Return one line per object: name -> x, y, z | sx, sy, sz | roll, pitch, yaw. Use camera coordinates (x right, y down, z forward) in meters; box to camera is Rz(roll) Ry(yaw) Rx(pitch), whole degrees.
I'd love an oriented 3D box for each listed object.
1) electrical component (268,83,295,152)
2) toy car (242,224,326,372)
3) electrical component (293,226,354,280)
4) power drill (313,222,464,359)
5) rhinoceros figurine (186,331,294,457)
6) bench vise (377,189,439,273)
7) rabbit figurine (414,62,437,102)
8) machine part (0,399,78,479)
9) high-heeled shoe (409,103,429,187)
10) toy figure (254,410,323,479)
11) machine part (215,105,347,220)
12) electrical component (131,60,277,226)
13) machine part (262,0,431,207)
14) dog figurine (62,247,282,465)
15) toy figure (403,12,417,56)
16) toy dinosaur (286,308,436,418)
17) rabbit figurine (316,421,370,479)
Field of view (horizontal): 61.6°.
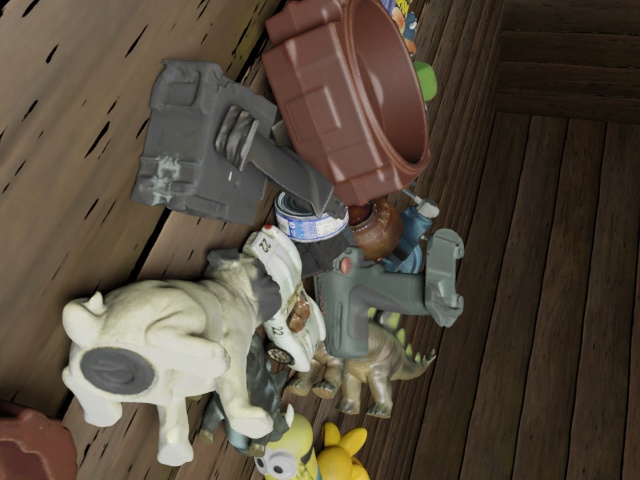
electrical component -> -0.032, -0.131, 0.590 | 0.078, 0.045, 0.102 | -44, 147, -10
toy car -> -0.042, 0.072, 0.618 | 0.073, 0.056, 0.201 | -61, 145, -40
electrical component -> -0.001, -0.002, 0.678 | 0.047, 0.075, 0.119 | 57, 35, -16
power drill -> 0.073, 0.033, 0.681 | 0.086, 0.207, 0.232 | 17, 71, -52
rhinoceros figurine -> -0.081, 0.168, 0.578 | 0.112, 0.073, 0.190 | -74, 160, -45
bench vise -> 0.146, -0.002, 0.964 | 0.240, 0.129, 0.223 | -28, 146, -58
rabbit figurine -> 0.101, -0.165, 0.809 | 0.159, 0.121, 0.170 | -53, 145, -38
machine part -> -0.202, 0.158, 0.260 | 0.179, 0.056, 0.179 | 10, 90, -71
high-heeled shoe -> 0.124, -0.201, 0.973 | 0.145, 0.086, 0.248 | 16, 65, -39
toy figure -> -0.039, 0.313, 0.739 | 0.089, 0.082, 0.179 | -84, 163, -53
machine part -> -0.031, -0.058, 0.432 | 0.039, 0.084, 0.138 | -47, 150, 8
electrical component -> -0.086, -0.073, 0.451 | 0.134, 0.058, 0.114 | 9, 94, -69
machine part -> 0.040, -0.149, 0.555 | 0.201, 0.087, 0.200 | -43, 114, -59
dog figurine -> -0.109, 0.052, 0.435 | 0.191, 0.121, 0.172 | -92, 161, -51
toy figure -> 0.142, -0.314, 0.937 | 0.058, 0.064, 0.154 | -11, 110, -27
toy dinosaur -> 0.079, 0.181, 0.868 | 0.470, 0.105, 0.198 | 37, 60, -48
rabbit figurine -> 0.036, 0.400, 0.925 | 0.173, 0.122, 0.162 | 67, 34, -55
